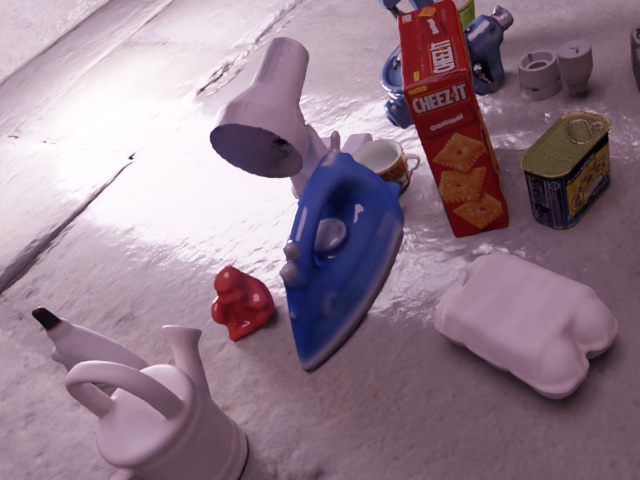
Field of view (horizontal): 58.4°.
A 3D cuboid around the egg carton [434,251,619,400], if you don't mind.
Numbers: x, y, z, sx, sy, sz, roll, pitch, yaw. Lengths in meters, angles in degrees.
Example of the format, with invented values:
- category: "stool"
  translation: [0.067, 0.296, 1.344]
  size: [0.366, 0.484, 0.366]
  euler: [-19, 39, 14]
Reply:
- category: "egg carton"
  translation: [0.185, 0.075, 0.527]
  size: [0.107, 0.070, 0.149]
  euler: [-45, 43, -18]

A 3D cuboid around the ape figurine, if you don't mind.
- category: "ape figurine"
  translation: [-0.097, 0.067, 0.681]
  size: [0.077, 0.092, 0.076]
  euler: [5, 51, 33]

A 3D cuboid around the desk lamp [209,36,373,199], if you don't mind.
- category: "desk lamp"
  translation: [-0.035, -0.145, 0.769]
  size: [0.117, 0.214, 0.203]
  euler: [1, 49, 31]

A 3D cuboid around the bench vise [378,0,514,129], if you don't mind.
- category: "bench vise"
  translation: [0.158, -0.288, 0.800]
  size: [0.207, 0.220, 0.121]
  euler: [-40, 41, -12]

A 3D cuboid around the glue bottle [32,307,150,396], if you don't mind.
- category: "glue bottle"
  translation: [-0.264, 0.130, 0.650]
  size: [0.078, 0.174, 0.037]
  euler: [-19, 42, 13]

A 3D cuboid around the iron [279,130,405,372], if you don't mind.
- category: "iron"
  translation: [0.006, 0.002, 0.650]
  size: [0.118, 0.142, 0.258]
  euler: [0, 48, 30]

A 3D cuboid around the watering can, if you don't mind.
- category: "watering can"
  translation: [-0.156, 0.162, 0.538]
  size: [0.101, 0.195, 0.172]
  euler: [-21, 41, 10]
